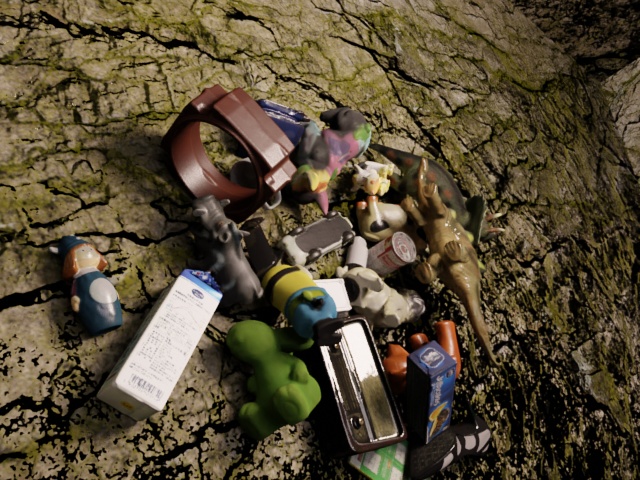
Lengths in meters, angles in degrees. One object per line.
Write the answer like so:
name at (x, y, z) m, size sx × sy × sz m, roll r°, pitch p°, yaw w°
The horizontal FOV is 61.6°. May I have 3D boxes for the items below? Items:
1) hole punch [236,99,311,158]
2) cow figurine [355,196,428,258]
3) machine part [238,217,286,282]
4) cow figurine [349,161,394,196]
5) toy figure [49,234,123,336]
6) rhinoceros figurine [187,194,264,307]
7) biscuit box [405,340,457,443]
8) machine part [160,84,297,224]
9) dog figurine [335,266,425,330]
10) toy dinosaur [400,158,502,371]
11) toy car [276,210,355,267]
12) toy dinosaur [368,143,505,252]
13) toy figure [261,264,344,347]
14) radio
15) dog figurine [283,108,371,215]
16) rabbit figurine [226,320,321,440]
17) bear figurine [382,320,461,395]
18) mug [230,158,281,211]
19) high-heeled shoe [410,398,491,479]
hole punch at (-0.101, -0.212, 1.068) m, size 0.142 × 0.116 × 0.092 m, roll 14°, pitch 65°, yaw -35°
cow figurine at (0.174, -0.024, 1.205) m, size 0.195 × 0.085 × 0.127 m, roll 6°, pitch 79°, yaw -30°
machine part at (-0.100, 0.021, 0.945) m, size 0.084 × 0.039 × 0.138 m, roll -58°, pitch 139°, yaw -38°
cow figurine at (0.103, -0.141, 1.190) m, size 0.098 × 0.068 × 0.167 m, roll 15°, pitch 15°, yaw 14°
toy figure at (-0.322, 0.056, 0.749) m, size 0.154 × 0.058 × 0.064 m, roll 64°, pitch 5°, yaw 12°
rhinoceros figurine at (-0.159, 0.020, 0.873) m, size 0.073 × 0.112 × 0.190 m, roll -25°, pitch 91°, yaw -45°
biscuit box at (0.192, 0.268, 0.942) m, size 0.059 × 0.202 × 0.063 m, roll -25°, pitch 43°, yaw -21°
machine part at (-0.157, -0.138, 0.904) m, size 0.201 × 0.201 × 0.087 m, roll 46°, pitch 46°, yaw -10°
dog figurine at (0.121, 0.110, 1.089) m, size 0.190 × 0.121 × 0.172 m, roll -18°, pitch 81°, yaw -60°
toy dinosaur at (0.282, 0.042, 1.125) m, size 0.198 × 0.105 × 0.471 m, roll 14°, pitch 59°, yaw -52°
toy car at (-0.002, -0.003, 1.066) m, size 0.202 × 0.056 × 0.073 m, roll -27°, pitch 78°, yaw -48°
toy dinosaur at (0.266, -0.115, 1.271) m, size 0.404 × 0.192 × 0.131 m, roll 48°, pitch 41°, yaw -9°
toy figure at (-0.031, 0.100, 0.873) m, size 0.089 × 0.082 × 0.180 m, roll 14°, pitch 21°, yaw -35°
radio at (0.049, 0.250, 0.930) m, size 0.131 × 0.073 × 0.229 m, roll 0°, pitch 60°, yaw -39°
dog figurine at (0.018, -0.158, 1.098) m, size 0.108 × 0.192 × 0.219 m, roll 63°, pitch 20°, yaw -45°
rabbit figurine at (-0.070, 0.192, 0.838) m, size 0.159 × 0.121 × 0.170 m, roll -28°, pitch 84°, yaw -53°
bear figurine at (0.176, 0.230, 1.039) m, size 0.196 × 0.120 × 0.132 m, roll 7°, pitch 57°, yaw -33°
mug at (-0.103, -0.117, 1.032) m, size 0.109 × 0.081 × 0.107 m, roll 60°, pitch 37°, yaw -11°
high-heeled shoe at (0.251, 0.414, 1.032) m, size 0.249 × 0.086 × 0.145 m, roll -31°, pitch 114°, yaw -38°
